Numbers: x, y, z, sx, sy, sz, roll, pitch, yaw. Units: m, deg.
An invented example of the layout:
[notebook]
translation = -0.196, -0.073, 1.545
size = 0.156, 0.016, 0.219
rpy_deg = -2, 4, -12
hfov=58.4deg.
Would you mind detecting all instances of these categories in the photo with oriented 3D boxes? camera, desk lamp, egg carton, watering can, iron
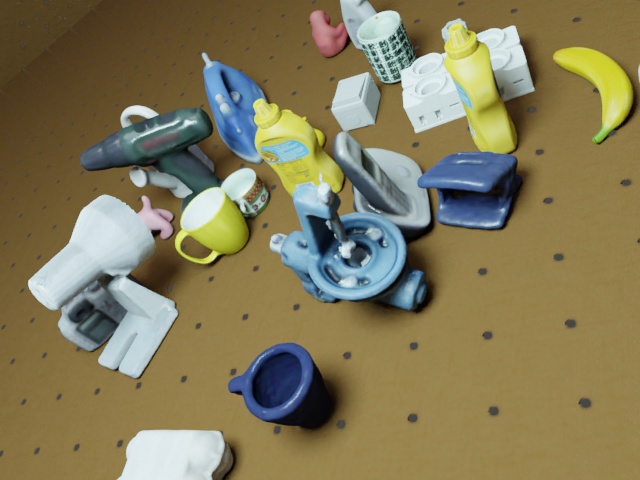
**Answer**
[camera]
translation = -0.394, 0.093, 0.990
size = 0.143, 0.101, 0.136
rpy_deg = -45, 42, -8
[desk lamp]
translation = -0.317, 0.069, 0.872
size = 0.117, 0.214, 0.203
rpy_deg = 4, 57, 37
[egg carton]
translation = -0.180, 0.286, 0.695
size = 0.150, 0.070, 0.107
rpy_deg = -11, 48, 27
[watering can]
translation = -0.296, -0.171, 1.083
size = 0.100, 0.195, 0.172
rpy_deg = -22, 45, 18
[iron]
translation = -0.175, -0.266, 1.122
size = 0.118, 0.142, 0.257
rpy_deg = -32, 42, 8

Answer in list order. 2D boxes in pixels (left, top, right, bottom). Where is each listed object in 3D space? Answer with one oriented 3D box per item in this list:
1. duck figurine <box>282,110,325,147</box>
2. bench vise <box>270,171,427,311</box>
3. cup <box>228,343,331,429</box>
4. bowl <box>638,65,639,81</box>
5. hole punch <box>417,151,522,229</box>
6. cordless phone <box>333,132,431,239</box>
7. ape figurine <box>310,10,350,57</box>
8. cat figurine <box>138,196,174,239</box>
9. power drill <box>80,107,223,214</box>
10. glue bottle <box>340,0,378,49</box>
[duck figurine]
translation = -0.053, -0.192, 1.014
size = 0.104, 0.086, 0.077
rpy_deg = 0, 54, 35
[bench vise]
translation = 0.004, 0.012, 0.695
size = 0.206, 0.220, 0.121
rpy_deg = -9, 50, 29
[cup]
translation = -0.040, 0.182, 0.670
size = 0.117, 0.095, 0.091
rpy_deg = -13, 48, 26
[bowl]
translation = 0.463, -0.183, 0.656
size = 0.167, 0.075, 0.167
rpy_deg = -19, 45, 21
[hole punch]
translation = 0.193, -0.079, 0.741
size = 0.108, 0.091, 0.101
rpy_deg = 8, 59, 39
[cordless phone]
translation = 0.074, -0.096, 0.767
size = 0.094, 0.186, 0.147
rpy_deg = -21, 45, 18
[ape figurine]
translation = 0.012, -0.429, 1.172
size = 0.077, 0.092, 0.076
rpy_deg = 15, 64, 42
[cat figurine]
translation = -0.355, -0.034, 1.061
size = 0.127, 0.118, 0.067
rpy_deg = -32, 42, 8
[power drill]
translation = -0.269, -0.129, 1.016
size = 0.229, 0.209, 0.075
rpy_deg = -29, 43, 11
[glue bottle]
translation = 0.067, -0.439, 1.081
size = 0.077, 0.174, 0.037
rpy_deg = 17, 65, 43
